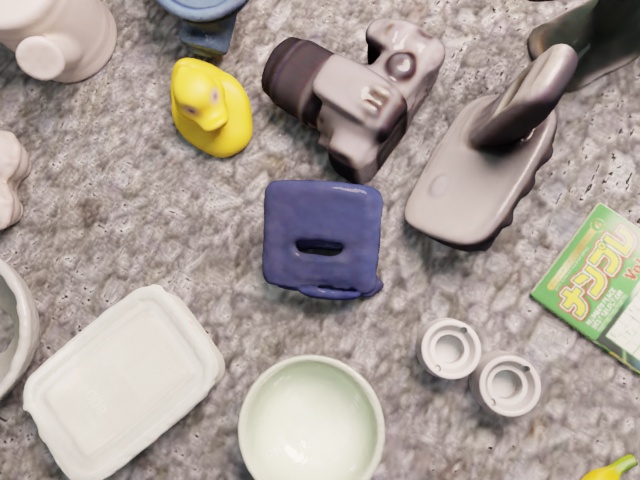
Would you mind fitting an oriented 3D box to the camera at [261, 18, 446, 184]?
[{"bbox_3d":[0.024,-0.147,0.526,0.136,0.101,0.143,33,86,11],"label":"camera"}]

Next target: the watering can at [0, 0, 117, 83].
[{"bbox_3d":[-0.272,-0.226,0.525,0.172,0.194,0.101,42,88,11],"label":"watering can"}]

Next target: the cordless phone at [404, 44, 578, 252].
[{"bbox_3d":[0.135,-0.069,0.458,0.094,0.185,0.148,28,85,10],"label":"cordless phone"}]

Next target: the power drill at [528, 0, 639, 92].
[{"bbox_3d":[0.240,-0.204,0.456,0.229,0.208,0.075,-28,79,2],"label":"power drill"}]

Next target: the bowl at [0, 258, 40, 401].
[{"bbox_3d":[-0.333,0.088,0.542,0.167,0.075,0.167,-1,81,6],"label":"bowl"}]

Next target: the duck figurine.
[{"bbox_3d":[-0.113,-0.137,0.547,0.077,0.086,0.104,-32,79,1],"label":"duck figurine"}]

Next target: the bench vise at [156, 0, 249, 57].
[{"bbox_3d":[-0.109,-0.299,0.505,0.121,0.220,0.207,-1,81,7],"label":"bench vise"}]

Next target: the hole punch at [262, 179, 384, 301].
[{"bbox_3d":[0.005,0.002,0.509,0.108,0.091,0.101,5,81,7],"label":"hole punch"}]

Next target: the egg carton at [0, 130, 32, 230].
[{"bbox_3d":[-0.370,-0.061,0.573,0.150,0.069,0.107,4,81,7],"label":"egg carton"}]
